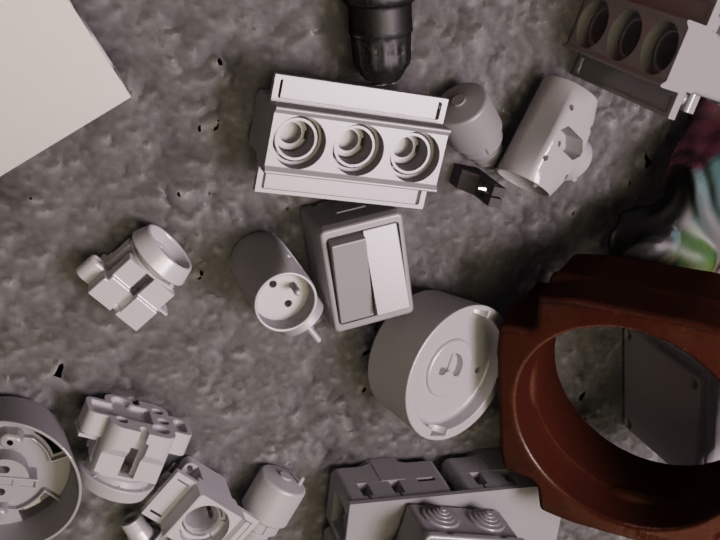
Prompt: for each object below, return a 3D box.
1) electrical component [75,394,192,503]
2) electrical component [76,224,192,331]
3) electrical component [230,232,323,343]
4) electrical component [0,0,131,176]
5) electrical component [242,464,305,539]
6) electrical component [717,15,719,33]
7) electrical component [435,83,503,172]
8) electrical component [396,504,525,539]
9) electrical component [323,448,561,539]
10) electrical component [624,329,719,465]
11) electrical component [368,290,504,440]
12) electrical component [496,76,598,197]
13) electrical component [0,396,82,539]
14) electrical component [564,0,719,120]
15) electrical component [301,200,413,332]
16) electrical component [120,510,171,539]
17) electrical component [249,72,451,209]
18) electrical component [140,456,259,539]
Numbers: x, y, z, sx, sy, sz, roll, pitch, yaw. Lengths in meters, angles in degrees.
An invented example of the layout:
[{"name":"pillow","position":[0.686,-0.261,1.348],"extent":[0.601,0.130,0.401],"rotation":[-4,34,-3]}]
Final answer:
[{"name":"electrical component","position":[-0.168,0.129,0.772],"extent":[0.078,0.058,0.057],"rotation":[19,102,-25]},{"name":"electrical component","position":[-0.149,0.002,0.731],"extent":[0.055,0.048,0.066],"rotation":[-41,119,10]},{"name":"electrical component","position":[-0.052,0.020,0.753],"extent":[0.043,0.077,0.079],"rotation":[-37,120,-1]},{"name":"electrical component","position":[-0.248,-0.106,0.640],"extent":[0.186,0.060,0.105],"rotation":[-32,119,-4]},{"name":"electrical component","position":[-0.075,0.189,0.840],"extent":[0.040,0.040,0.078],"rotation":[24,103,-26]},{"name":"electrical component","position":[0.293,-0.209,0.782],"extent":[0.108,0.060,0.108],"rotation":[-7,115,-17]},{"name":"electrical component","position":[0.083,-0.099,0.770],"extent":[0.040,0.040,0.078],"rotation":[-38,137,0]},{"name":"electrical component","position":[0.070,0.231,0.833],"extent":[0.100,0.048,0.099],"rotation":[10,108,-22]},{"name":"electrical component","position":[0.066,0.212,0.888],"extent":[0.186,0.060,0.105],"rotation":[-1,113,-19]},{"name":"electrical component","position":[0.270,0.103,0.884],"extent":[0.056,0.108,0.108],"rotation":[-15,116,-16]},{"name":"electrical component","position":[0.054,0.067,0.815],"extent":[0.108,0.060,0.108],"rotation":[-20,121,-36]},{"name":"electrical component","position":[0.145,-0.090,0.790],"extent":[0.079,0.043,0.077],"rotation":[31,86,-48]},{"name":"electrical component","position":[-0.246,0.139,0.745],"extent":[0.099,0.064,0.099],"rotation":[-7,115,-16]},{"name":"electrical component","position":[0.204,-0.154,0.741],"extent":[0.063,0.121,0.078],"rotation":[11,108,-26]},{"name":"electrical component","position":[0.000,0.000,0.772],"extent":[0.062,0.061,0.096],"rotation":[-15,116,-13]},{"name":"electrical component","position":[-0.160,0.212,0.819],"extent":[0.048,0.048,0.062],"rotation":[-28,112,-6]},{"name":"electrical component","position":[-0.010,-0.089,0.728],"extent":[0.121,0.063,0.078],"rotation":[5,111,-21]},{"name":"electrical component","position":[-0.121,0.176,0.805],"extent":[0.081,0.063,0.042],"rotation":[40,96,-28]}]
